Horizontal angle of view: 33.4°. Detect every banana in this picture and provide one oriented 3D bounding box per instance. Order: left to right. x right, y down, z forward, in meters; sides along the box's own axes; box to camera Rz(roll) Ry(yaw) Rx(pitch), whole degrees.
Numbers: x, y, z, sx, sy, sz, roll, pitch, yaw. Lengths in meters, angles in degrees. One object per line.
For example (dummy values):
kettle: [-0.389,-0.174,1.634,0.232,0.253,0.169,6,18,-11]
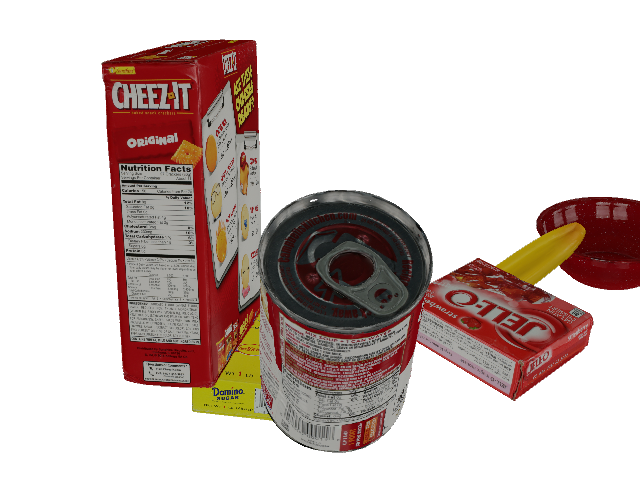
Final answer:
banana: [0.167,0.048,1.019,0.198,0.037,0.069,-34,-2,0]

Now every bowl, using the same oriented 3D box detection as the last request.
bowl: [0.315,0.008,1.160,0.162,0.055,0.162,-2,27,1]

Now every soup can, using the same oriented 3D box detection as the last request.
soup can: [0.008,0.038,0.449,0.068,0.068,0.102,0,-38,-2]

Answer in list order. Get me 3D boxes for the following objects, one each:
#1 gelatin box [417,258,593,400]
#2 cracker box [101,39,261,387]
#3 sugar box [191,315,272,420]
gelatin box: [0.105,0.050,0.637,0.073,0.030,0.089,-24,40,-39]
cracker box: [-0.091,-0.026,0.744,0.072,0.214,0.164,1,15,9]
sugar box: [-0.055,0.086,0.958,0.093,0.048,0.176,6,35,1]
